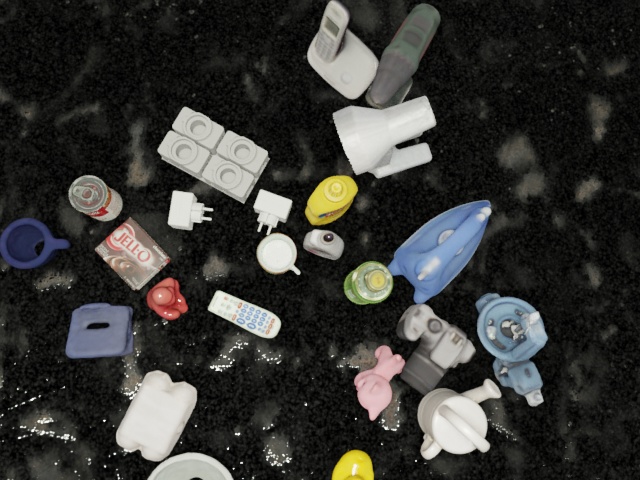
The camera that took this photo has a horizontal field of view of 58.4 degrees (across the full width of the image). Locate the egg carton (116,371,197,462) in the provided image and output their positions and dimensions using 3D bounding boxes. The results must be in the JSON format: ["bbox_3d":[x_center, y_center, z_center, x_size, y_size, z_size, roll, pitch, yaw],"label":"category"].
[{"bbox_3d":[-0.295,0.321,1.044,0.107,0.069,0.150,25,82,0],"label":"egg carton"}]

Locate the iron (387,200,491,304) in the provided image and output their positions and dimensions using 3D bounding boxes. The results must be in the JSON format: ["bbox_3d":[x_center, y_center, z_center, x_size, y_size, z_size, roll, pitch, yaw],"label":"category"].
[{"bbox_3d":[0.252,0.000,1.086,0.258,0.141,0.118,-44,87,-8],"label":"iron"}]

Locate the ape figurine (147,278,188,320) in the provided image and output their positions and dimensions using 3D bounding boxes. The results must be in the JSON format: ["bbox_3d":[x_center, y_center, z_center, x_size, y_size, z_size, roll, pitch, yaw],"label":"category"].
[{"bbox_3d":[-0.286,0.108,1.061,0.076,0.092,0.078,13,82,-2],"label":"ape figurine"}]

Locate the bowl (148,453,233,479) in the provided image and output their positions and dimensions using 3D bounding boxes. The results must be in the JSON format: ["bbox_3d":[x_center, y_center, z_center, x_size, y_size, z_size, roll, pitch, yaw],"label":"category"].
[{"bbox_3d":[-0.228,0.462,1.028,0.167,0.074,0.167,1,83,-4],"label":"bowl"}]

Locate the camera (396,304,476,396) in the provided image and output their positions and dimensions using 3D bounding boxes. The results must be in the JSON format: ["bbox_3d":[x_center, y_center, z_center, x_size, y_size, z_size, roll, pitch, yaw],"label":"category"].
[{"bbox_3d":[0.201,0.211,1.076,0.143,0.100,0.137,38,82,2],"label":"camera"}]

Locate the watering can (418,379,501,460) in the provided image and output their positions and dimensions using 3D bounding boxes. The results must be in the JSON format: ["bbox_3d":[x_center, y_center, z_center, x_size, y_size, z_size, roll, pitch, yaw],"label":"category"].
[{"bbox_3d":[0.247,0.319,1.018,0.101,0.194,0.173,23,82,0],"label":"watering can"}]

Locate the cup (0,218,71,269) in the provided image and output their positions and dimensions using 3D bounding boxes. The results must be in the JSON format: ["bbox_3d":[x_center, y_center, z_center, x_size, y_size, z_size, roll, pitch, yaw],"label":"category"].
[{"bbox_3d":[-0.510,0.011,1.057,0.118,0.095,0.092,0,83,-4],"label":"cup"}]

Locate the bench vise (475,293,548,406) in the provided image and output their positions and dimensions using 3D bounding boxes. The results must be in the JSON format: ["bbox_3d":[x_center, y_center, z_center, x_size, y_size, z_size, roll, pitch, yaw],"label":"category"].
[{"bbox_3d":[0.372,0.190,1.030,0.121,0.219,0.207,-36,86,-7],"label":"bench vise"}]

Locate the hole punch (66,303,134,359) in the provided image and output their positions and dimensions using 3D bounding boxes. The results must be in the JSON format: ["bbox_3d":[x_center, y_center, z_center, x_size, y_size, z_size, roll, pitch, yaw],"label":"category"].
[{"bbox_3d":[-0.402,0.166,1.046,0.108,0.091,0.101,-3,83,-4],"label":"hole punch"}]

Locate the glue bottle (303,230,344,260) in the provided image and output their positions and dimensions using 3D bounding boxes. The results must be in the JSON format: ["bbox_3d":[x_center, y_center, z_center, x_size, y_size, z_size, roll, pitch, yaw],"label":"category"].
[{"bbox_3d":[0.010,0.004,1.053,0.078,0.173,0.037,16,82,-1],"label":"glue bottle"}]

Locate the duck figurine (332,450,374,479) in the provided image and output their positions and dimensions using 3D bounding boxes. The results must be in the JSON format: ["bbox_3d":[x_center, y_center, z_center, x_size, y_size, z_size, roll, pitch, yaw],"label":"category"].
[{"bbox_3d":[0.063,0.442,1.044,0.077,0.086,0.105,17,82,-1],"label":"duck figurine"}]

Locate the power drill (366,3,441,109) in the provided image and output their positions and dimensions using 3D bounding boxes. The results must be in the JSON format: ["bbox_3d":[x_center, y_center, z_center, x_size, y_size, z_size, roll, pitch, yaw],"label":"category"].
[{"bbox_3d":[0.147,-0.322,1.087,0.075,0.208,0.230,28,82,1],"label":"power drill"}]

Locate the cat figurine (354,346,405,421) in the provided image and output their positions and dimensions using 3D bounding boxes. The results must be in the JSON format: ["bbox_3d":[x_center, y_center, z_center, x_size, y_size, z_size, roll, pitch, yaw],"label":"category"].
[{"bbox_3d":[0.111,0.262,1.055,0.067,0.117,0.128,36,82,2],"label":"cat figurine"}]

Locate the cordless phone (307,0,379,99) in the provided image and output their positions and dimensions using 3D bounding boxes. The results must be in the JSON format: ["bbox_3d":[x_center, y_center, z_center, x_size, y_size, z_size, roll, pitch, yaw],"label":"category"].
[{"bbox_3d":[0.051,-0.367,1.098,0.147,0.185,0.094,41,82,2],"label":"cordless phone"}]

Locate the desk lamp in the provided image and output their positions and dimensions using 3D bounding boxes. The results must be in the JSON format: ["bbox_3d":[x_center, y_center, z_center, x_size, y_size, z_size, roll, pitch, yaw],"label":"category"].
[{"bbox_3d":[0.122,-0.193,1.066,0.203,0.213,0.118,-19,84,-6],"label":"desk lamp"}]
